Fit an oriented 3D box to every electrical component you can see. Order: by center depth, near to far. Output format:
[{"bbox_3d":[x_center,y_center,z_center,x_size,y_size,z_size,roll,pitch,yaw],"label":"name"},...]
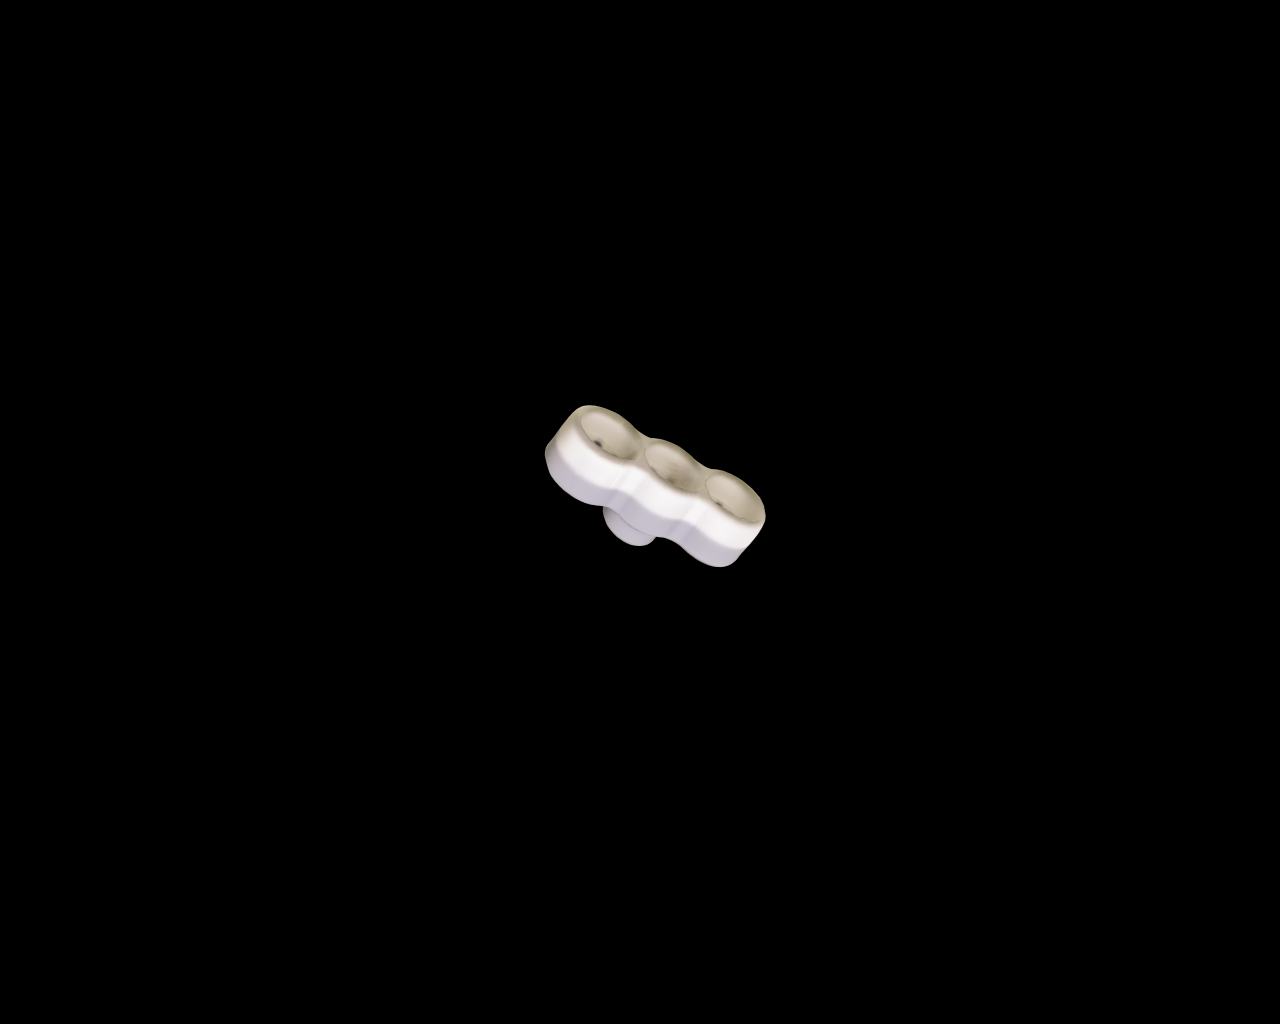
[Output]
[{"bbox_3d":[0.001,-0.003,0.650,0.138,0.073,0.052,27,33,-19],"label":"electrical component"}]
